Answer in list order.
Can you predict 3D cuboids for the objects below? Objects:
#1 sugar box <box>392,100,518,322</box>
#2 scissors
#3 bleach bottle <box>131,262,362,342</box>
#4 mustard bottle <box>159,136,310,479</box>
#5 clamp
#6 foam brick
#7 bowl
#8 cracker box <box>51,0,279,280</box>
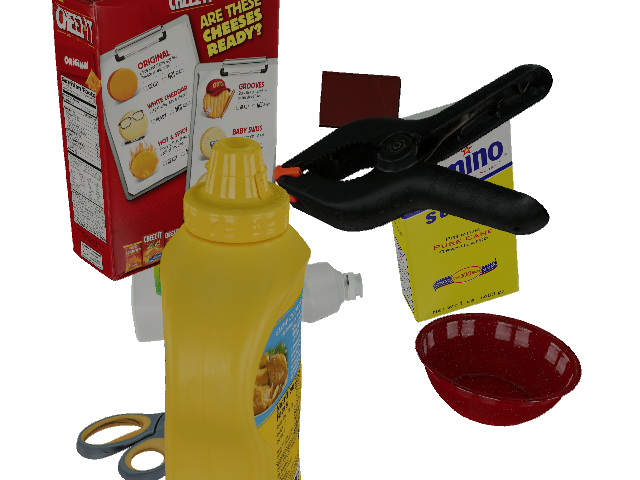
[{"bbox_3d":[0.103,-0.022,0.833,0.093,0.176,0.048,-18,43,-5],"label":"sugar box"},{"bbox_3d":[-0.120,0.170,0.969,0.201,0.016,0.096,-11,33,-33],"label":"scissors"},{"bbox_3d":[-0.080,0.056,1.185,0.250,0.068,0.102,-5,36,-5],"label":"bleach bottle"},{"bbox_3d":[-0.034,0.051,0.439,0.058,0.192,0.096,7,24,11],"label":"mustard bottle"},{"bbox_3d":[0.055,-0.037,0.610,0.172,0.039,0.120,-17,39,19],"label":"clamp"},{"bbox_3d":[0.038,-0.134,1.032,0.078,0.051,0.053,5,13,2],"label":"foam brick"},{"bbox_3d":[0.170,0.133,1.047,0.162,0.055,0.162,5,26,-2],"label":"bowl"},{"bbox_3d":[-0.114,-0.097,0.814,0.163,0.214,0.072,-22,36,-38],"label":"cracker box"}]
